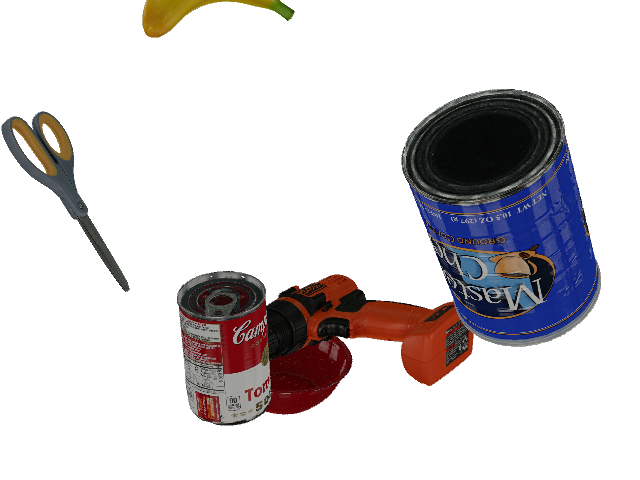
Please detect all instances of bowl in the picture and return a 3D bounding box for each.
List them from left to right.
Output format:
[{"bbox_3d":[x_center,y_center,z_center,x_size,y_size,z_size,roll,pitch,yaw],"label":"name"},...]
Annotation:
[{"bbox_3d":[-0.044,0.159,1.273,0.162,0.055,0.162,2,25,-1],"label":"bowl"}]

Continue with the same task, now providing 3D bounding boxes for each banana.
[{"bbox_3d":[-0.104,-0.230,1.002,0.197,0.070,0.037,-22,-28,-47],"label":"banana"}]

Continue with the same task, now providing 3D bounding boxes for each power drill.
[{"bbox_3d":[0.033,0.083,0.987,0.188,0.057,0.184,10,22,32],"label":"power drill"}]

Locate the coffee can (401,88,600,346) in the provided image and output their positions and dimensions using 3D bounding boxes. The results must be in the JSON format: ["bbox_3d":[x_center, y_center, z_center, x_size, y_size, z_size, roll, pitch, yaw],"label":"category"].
[{"bbox_3d":[0.121,-0.013,0.700,0.103,0.102,0.140,0,-42,27],"label":"coffee can"}]

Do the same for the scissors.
[{"bbox_3d":[-0.242,-0.048,1.066,0.016,0.201,0.096,-25,27,23],"label":"scissors"}]

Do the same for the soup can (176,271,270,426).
[{"bbox_3d":[-0.074,0.085,0.833,0.068,0.102,0.068,-1,28,1],"label":"soup can"}]
